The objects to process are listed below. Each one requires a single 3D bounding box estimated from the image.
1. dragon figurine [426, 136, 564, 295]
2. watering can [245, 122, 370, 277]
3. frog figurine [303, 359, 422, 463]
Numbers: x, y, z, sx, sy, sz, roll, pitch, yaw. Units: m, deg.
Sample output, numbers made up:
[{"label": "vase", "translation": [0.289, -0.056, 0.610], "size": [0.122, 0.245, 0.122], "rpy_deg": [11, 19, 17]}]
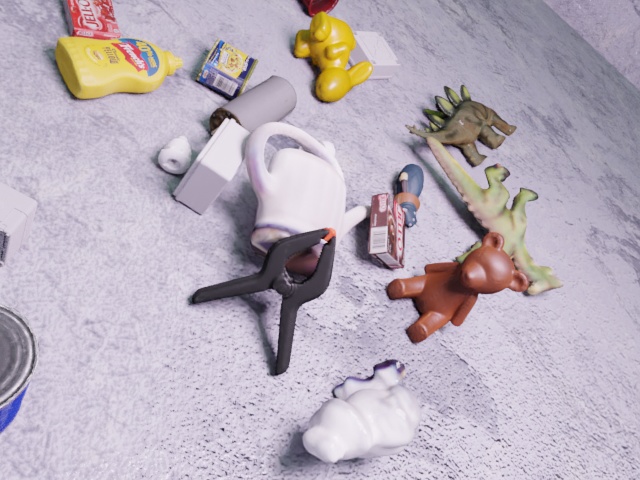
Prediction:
[{"label": "dragon figurine", "translation": [0.352, -0.025, 1.085], "size": [0.408, 0.248, 0.120], "rpy_deg": [32, -35, -11]}, {"label": "watering can", "translation": [0.003, -0.042, 0.833], "size": [0.103, 0.229, 0.343], "rpy_deg": [-11, -33, 39]}, {"label": "frog figurine", "translation": [0.055, 0.241, 0.658], "size": [0.137, 0.121, 0.161], "rpy_deg": [-10, 13, 24]}]
